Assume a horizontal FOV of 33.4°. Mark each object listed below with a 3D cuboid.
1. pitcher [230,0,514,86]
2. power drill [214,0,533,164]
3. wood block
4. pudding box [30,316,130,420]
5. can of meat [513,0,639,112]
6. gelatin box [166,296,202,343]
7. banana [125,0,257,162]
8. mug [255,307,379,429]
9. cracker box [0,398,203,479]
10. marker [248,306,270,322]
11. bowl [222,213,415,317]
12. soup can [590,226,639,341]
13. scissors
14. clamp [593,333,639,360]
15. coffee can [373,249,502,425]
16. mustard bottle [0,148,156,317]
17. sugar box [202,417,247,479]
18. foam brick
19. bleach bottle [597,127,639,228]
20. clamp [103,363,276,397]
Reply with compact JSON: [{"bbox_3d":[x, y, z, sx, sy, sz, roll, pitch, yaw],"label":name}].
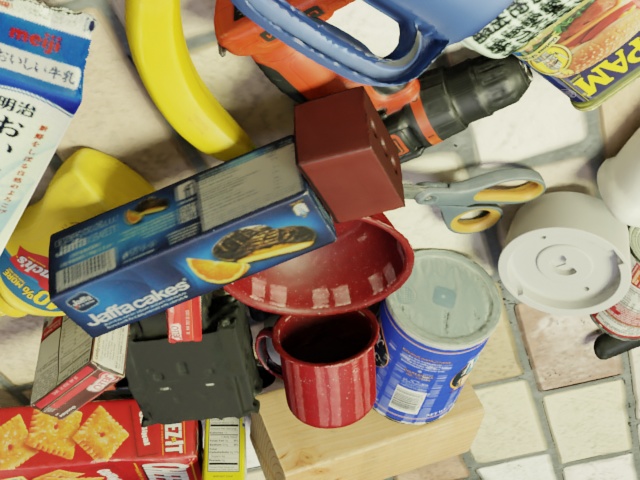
[{"bbox_3d":[-0.003,-0.198,0.546,0.242,0.149,0.145,23,134,-28],"label":"pitcher"},{"bbox_3d":[0.032,-0.120,0.719,0.185,0.057,0.187,-22,140,20],"label":"power drill"},{"bbox_3d":[0.044,0.182,1.046,0.205,0.091,0.090,-15,146,-16],"label":"wood block"},{"bbox_3d":[-0.201,0.084,0.909,0.090,0.113,0.039,-34,132,31],"label":"pudding box"},{"bbox_3d":[0.181,-0.146,0.709,0.083,0.057,0.102,28,131,-33],"label":"can of meat"},{"bbox_3d":[-0.112,0.028,0.867,0.030,0.089,0.073,-2,143,-7],"label":"gelatin box"},{"bbox_3d":[-0.090,-0.114,0.723,0.070,0.037,0.197,-11,139,19],"label":"banana"},{"bbox_3d":[-0.004,0.108,0.938,0.117,0.093,0.081,9,127,20],"label":"mug"},{"bbox_3d":[-0.227,0.215,1.083,0.213,0.072,0.164,-3,158,-4],"label":"cracker box"},{"bbox_3d":[-0.064,0.036,0.942,0.020,0.020,0.121,-9,143,4],"label":"marker"},{"bbox_3d":[-0.006,0.001,0.870,0.162,0.055,0.162,-2,147,-2],"label":"bowl"},{"bbox_3d":[0.287,0.035,0.951,0.068,0.068,0.102,1,142,-10],"label":"soup can"},{"bbox_3d":[0.085,-0.028,0.852,0.201,0.016,0.096,-6,152,-20],"label":"scissors"},{"bbox_3d":[0.386,0.065,1.031,0.164,0.036,0.210,10,140,-20],"label":"clamp"},{"bbox_3d":[0.095,0.090,0.967,0.102,0.103,0.140,1,142,-10],"label":"coffee can"},{"bbox_3d":[-0.208,0.011,0.853,0.096,0.058,0.192,38,127,-23],"label":"mustard bottle"},{"bbox_3d":[-0.095,0.226,1.057,0.048,0.176,0.093,-2,143,-5],"label":"sugar box"},{"bbox_3d":[0.020,-0.056,0.717,0.051,0.053,0.078,-14,147,16],"label":"foam brick"},{"bbox_3d":[0.307,-0.108,0.773,0.102,0.068,0.251,8,138,-17],"label":"bleach bottle"},{"bbox_3d":[-0.129,0.122,1.029,0.172,0.039,0.120,-17,131,15],"label":"clamp"}]
